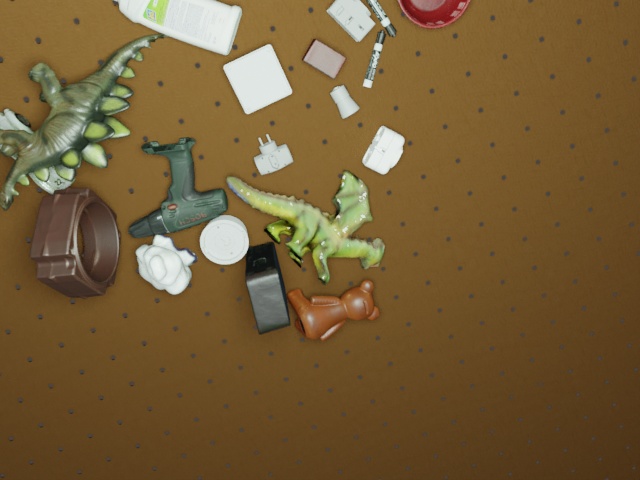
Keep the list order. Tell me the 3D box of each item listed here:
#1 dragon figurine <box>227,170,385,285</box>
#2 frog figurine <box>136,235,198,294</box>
[{"bbox_3d":[0.004,-0.060,1.187,0.244,0.123,0.405,-44,110,-9],"label":"dragon figurine"},{"bbox_3d":[-0.349,0.066,1.144,0.122,0.162,0.136,-31,110,7],"label":"frog figurine"}]
